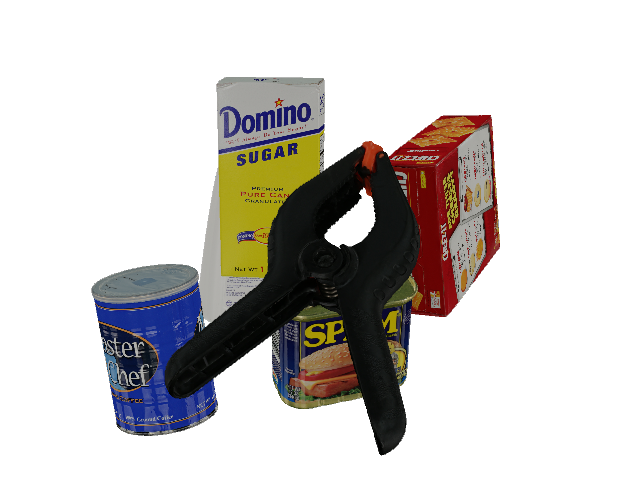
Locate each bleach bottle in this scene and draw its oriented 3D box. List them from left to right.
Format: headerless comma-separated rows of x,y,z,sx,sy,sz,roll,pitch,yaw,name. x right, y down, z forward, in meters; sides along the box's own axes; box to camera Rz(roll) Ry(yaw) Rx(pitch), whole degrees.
-0.074,-0.031,1.189,0.102,0.251,0.068,0,19,-32,bleach bottle

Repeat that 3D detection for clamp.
0.012,0.026,0.537,0.120,0.171,0.039,23,-26,15,clamp

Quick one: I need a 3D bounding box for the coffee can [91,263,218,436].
-0.160,0.104,1.039,0.103,0.140,0.103,-7,14,2,coffee can

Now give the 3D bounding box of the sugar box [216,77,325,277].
-0.043,-0.056,0.950,0.093,0.176,0.048,1,16,7,sugar box

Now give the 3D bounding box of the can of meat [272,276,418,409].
0.014,0.066,0.757,0.102,0.084,0.057,-9,33,-15,can of meat

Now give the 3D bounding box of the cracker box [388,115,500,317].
0.133,-0.034,1.160,0.072,0.164,0.213,2,20,25,cracker box
